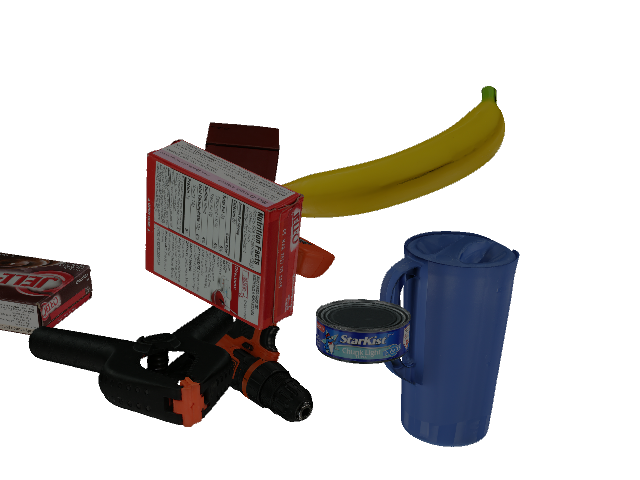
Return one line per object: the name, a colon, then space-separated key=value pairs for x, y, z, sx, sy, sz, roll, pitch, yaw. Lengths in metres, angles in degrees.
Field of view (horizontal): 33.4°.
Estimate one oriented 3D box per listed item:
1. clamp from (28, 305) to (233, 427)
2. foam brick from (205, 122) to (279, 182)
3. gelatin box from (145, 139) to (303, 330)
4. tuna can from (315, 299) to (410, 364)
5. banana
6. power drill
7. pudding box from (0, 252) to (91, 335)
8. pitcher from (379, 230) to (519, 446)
clamp: x=-0.112 y=0.086 z=0.788 sx=0.164 sy=0.036 sz=0.210 roll=-9 pitch=14 yaw=-26
foam brick: x=-0.084 y=-0.090 z=1.140 sx=0.078 sy=0.051 sz=0.053 roll=5 pitch=31 yaw=-3
gelatin box: x=-0.052 y=-0.004 z=0.564 sx=0.089 sy=0.073 sz=0.030 roll=25 pitch=35 yaw=29
tuna can: x=0.038 y=0.082 z=0.965 sx=0.086 sy=0.034 sz=0.086 roll=1 pitch=15 yaw=0
banana: x=0.061 y=-0.054 z=0.778 sx=0.197 sy=0.037 sz=0.070 roll=-25 pitch=27 yaw=-12
power drill: x=-0.051 y=0.088 z=1.190 sx=0.057 sy=0.188 sz=0.185 roll=12 pitch=13 yaw=-47
pudding box: x=-0.280 y=0.047 z=0.976 sx=0.114 sy=0.039 sz=0.090 roll=5 pitch=21 yaw=17
pitcher: x=0.148 y=0.119 z=1.269 sx=0.149 sy=0.243 sz=0.145 roll=7 pitch=18 yaw=11
